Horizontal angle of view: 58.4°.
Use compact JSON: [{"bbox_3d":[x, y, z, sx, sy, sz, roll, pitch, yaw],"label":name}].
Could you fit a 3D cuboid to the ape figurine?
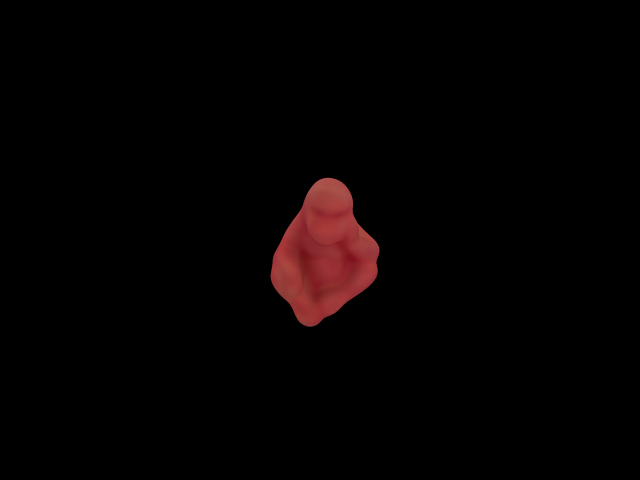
[{"bbox_3d":[0.004,0.001,0.400,0.078,0.092,0.076,-2,31,-3],"label":"ape figurine"}]
